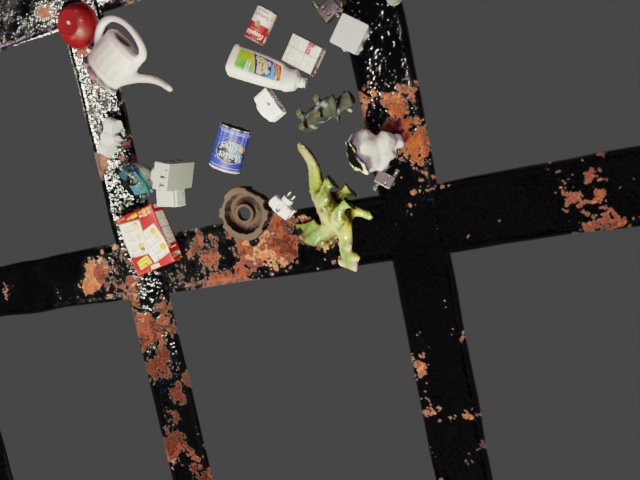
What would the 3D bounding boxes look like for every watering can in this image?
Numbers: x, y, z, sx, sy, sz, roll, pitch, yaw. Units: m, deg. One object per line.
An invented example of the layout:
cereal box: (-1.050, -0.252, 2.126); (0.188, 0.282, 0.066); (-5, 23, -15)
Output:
watering can: (-0.653, -0.578, 1.720); (0.222, 0.105, 0.349); (-38, 86, 20)

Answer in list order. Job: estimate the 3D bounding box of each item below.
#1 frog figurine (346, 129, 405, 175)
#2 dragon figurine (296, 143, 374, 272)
frog figurine: (0.161, -0.272, 1.517); (0.161, 0.121, 0.138); (-32, 78, -16)
dragon figurine: (0.005, -0.080, 1.588); (0.414, 0.123, 0.239); (50, 118, 15)
